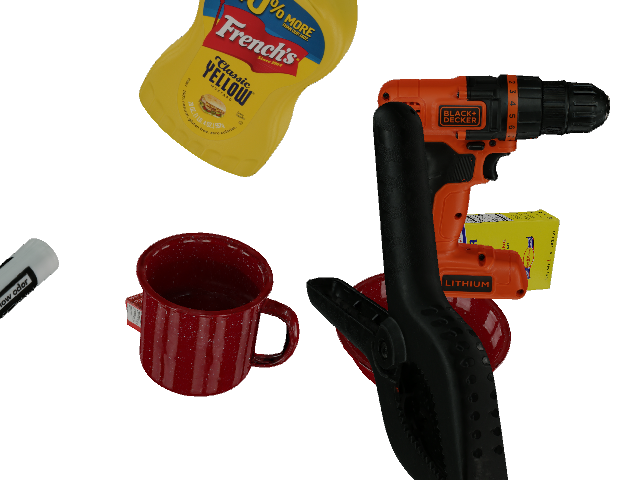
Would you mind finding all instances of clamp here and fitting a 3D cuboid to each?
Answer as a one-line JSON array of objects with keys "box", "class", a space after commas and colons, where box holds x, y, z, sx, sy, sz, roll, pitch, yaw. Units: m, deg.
[{"box": [0.048, 0.044, 0.547, 0.036, 0.165, 0.210, -6, 47, -21], "class": "clamp"}]

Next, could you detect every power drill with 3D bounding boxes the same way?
[{"box": [0.139, -0.046, 0.884, 0.184, 0.188, 0.057, 2, 22, 7], "class": "power drill"}]

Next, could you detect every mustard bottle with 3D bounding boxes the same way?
[{"box": [-0.032, -0.130, 0.657, 0.192, 0.096, 0.058, -50, 4, 38], "class": "mustard bottle"}]

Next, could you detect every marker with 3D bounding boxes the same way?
[{"box": [-0.161, 0.041, 0.465, 0.020, 0.020, 0.121, 0, 35, 39], "class": "marker"}]

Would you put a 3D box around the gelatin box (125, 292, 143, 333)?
[{"box": [-0.117, 0.063, 0.954, 0.089, 0.030, 0.073, -19, 30, -39], "class": "gelatin box"}]

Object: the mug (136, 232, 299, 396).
[{"box": [-0.072, 0.056, 0.743, 0.117, 0.081, 0.093, 13, 34, 4], "class": "mug"}]

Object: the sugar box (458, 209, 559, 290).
[{"box": [0.195, 0.016, 1.267, 0.176, 0.093, 0.048, -5, 20, -24], "class": "sugar box"}]

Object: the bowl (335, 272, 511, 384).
[{"box": [0.092, 0.097, 0.992, 0.162, 0.055, 0.162, 2, 38, -2], "class": "bowl"}]
